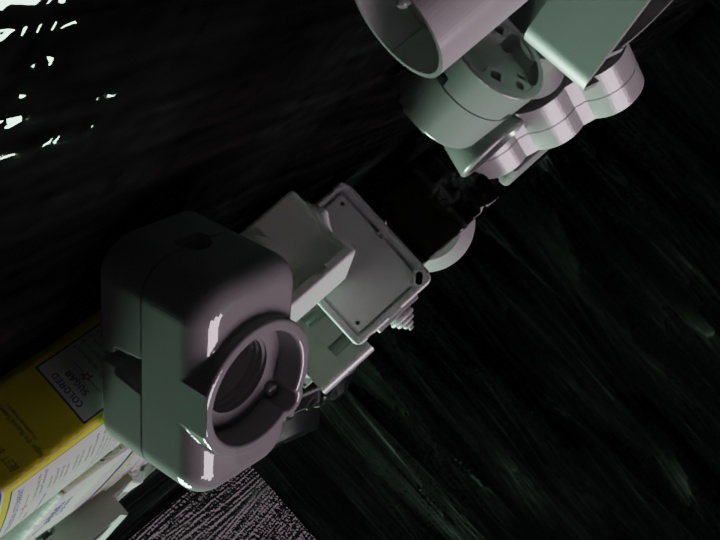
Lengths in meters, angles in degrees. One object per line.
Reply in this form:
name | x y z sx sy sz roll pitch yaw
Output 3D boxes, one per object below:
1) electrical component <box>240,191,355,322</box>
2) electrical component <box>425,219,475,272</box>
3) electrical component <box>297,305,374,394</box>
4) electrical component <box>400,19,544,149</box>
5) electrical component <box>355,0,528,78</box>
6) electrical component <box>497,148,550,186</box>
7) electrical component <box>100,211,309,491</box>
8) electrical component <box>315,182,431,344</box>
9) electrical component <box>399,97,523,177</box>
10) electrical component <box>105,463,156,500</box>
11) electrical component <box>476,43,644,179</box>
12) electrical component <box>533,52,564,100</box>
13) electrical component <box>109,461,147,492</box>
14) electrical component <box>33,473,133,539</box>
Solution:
electrical component | -0.053 0.008 0.587 0.100 0.048 0.099 -41 176 -9
electrical component | 0.053 -0.040 0.872 0.080 0.080 0.051 -43 -179 9
electrical component | -0.040 0.043 0.774 0.056 0.089 0.050 -42 176 -3
electrical component | 0.052 -0.092 0.519 0.055 0.055 0.047 -38 178 -46
electrical component | 0.041 -0.105 0.353 0.081 0.043 0.043 -41 176 -12
electrical component | 0.126 -0.116 0.876 0.096 0.061 0.061 -42 176 -5
electrical component | -0.060 0.033 0.415 0.054 0.059 0.095 -27 133 -45
electrical component | 0.000 0.000 0.667 0.062 0.096 0.061 -42 180 4
electrical component | 0.054 -0.085 0.585 0.045 0.055 0.045 -42 176 -4
electrical component | -0.191 0.155 0.828 0.081 0.042 0.064 -40 179 -28
electrical component | 0.119 -0.125 0.737 0.138 0.073 0.052 -29 -140 12
electrical component | 0.111 -0.138 0.674 0.044 0.044 0.065 -42 171 -4
electrical component | -0.165 0.125 0.776 0.055 0.048 0.066 -50 176 1
electrical component | -0.208 0.171 0.723 0.079 0.063 0.121 -39 175 -39
